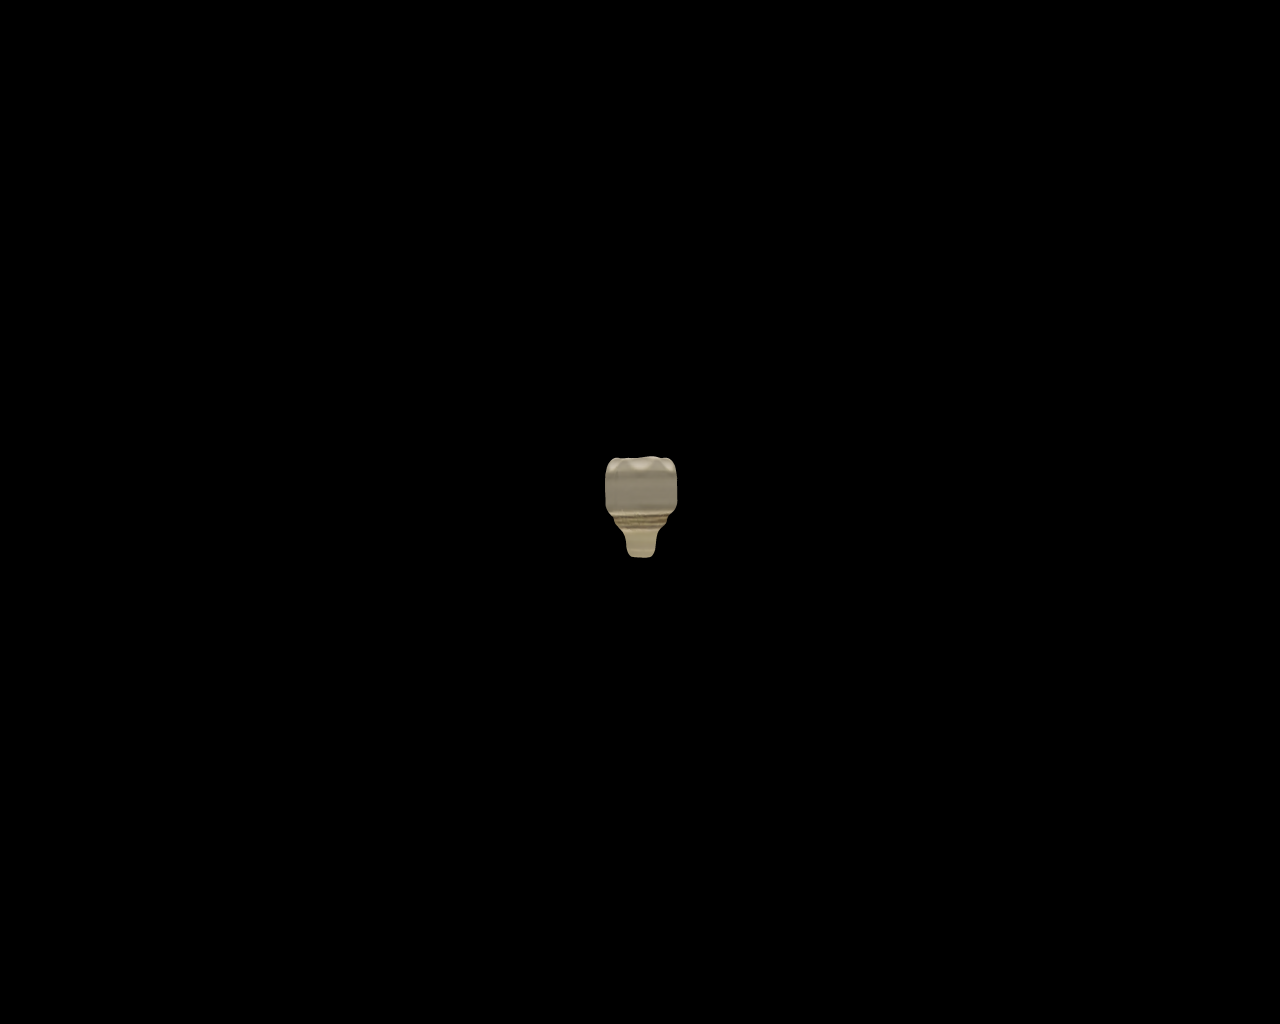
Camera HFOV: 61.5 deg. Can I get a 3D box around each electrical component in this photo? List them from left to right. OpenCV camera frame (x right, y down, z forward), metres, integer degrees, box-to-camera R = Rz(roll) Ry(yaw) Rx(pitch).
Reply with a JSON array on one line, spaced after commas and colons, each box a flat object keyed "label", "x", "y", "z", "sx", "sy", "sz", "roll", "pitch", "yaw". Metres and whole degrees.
[{"label": "electrical component", "x": 0.001, "y": -0.003, "z": 0.650, "sx": 0.043, "sy": 0.062, "sz": 0.043, "roll": 0, "pitch": 0, "yaw": 0}]
